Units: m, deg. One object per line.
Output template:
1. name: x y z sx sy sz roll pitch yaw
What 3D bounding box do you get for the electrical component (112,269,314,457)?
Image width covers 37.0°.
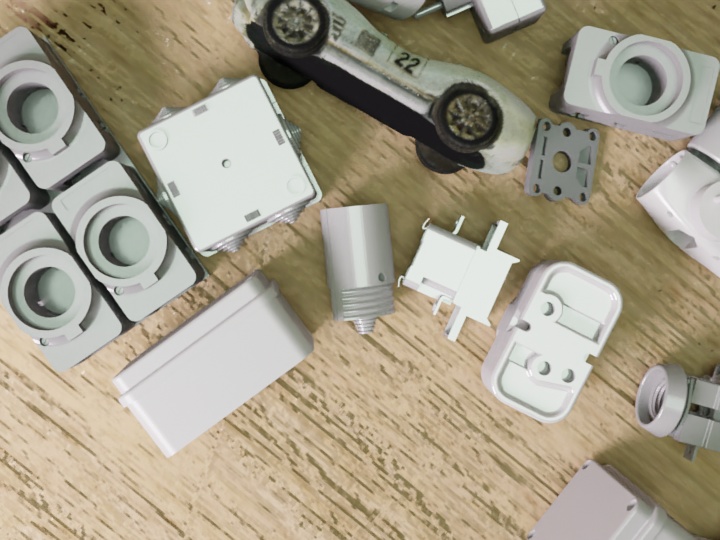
1. electrical component: -0.089 0.054 0.666 0.113 0.078 0.057 -36 95 0

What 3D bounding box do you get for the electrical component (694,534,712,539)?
1. electrical component: 0.227 0.213 0.687 0.061 0.061 0.096 17 91 -2

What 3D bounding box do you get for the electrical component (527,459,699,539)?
1. electrical component: 0.155 0.170 0.659 0.057 0.113 0.078 38 91 -5

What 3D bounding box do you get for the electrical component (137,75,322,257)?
1. electrical component: -0.082 -0.065 0.677 0.100 0.048 0.099 -27 92 0

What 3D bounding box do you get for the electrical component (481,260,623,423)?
1. electrical component: 0.119 0.043 0.680 0.054 0.059 0.095 27 91 -2

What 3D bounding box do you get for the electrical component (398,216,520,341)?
1. electrical component: 0.061 0.001 0.687 0.064 0.042 0.081 24 91 1

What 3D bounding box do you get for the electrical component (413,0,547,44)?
1. electrical component: 0.065 -0.183 0.678 0.076 0.047 0.083 -23 92 3

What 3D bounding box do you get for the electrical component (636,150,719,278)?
1. electrical component: 0.221 -0.036 0.670 0.077 0.079 0.043 43 86 -2

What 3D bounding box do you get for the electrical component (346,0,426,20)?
1. electrical component: 0.011 -0.185 0.656 0.047 0.055 0.055 7 92 -36

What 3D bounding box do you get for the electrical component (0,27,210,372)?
1. electrical component: -0.193 -0.043 0.669 0.105 0.060 0.186 -34 92 0

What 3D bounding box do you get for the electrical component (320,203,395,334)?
1. electrical component: 0.000 0.000 0.684 0.043 0.043 0.081 -6 92 -1

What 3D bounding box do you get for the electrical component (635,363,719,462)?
1. electrical component: 0.212 0.088 0.692 0.055 0.048 0.066 16 91 -9

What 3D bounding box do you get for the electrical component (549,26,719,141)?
1. electrical component: 0.172 -0.117 0.678 0.089 0.055 0.050 13 91 -2

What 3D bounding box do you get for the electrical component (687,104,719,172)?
1. electrical component: 0.243 -0.081 0.682 0.055 0.055 0.047 41 94 -2
